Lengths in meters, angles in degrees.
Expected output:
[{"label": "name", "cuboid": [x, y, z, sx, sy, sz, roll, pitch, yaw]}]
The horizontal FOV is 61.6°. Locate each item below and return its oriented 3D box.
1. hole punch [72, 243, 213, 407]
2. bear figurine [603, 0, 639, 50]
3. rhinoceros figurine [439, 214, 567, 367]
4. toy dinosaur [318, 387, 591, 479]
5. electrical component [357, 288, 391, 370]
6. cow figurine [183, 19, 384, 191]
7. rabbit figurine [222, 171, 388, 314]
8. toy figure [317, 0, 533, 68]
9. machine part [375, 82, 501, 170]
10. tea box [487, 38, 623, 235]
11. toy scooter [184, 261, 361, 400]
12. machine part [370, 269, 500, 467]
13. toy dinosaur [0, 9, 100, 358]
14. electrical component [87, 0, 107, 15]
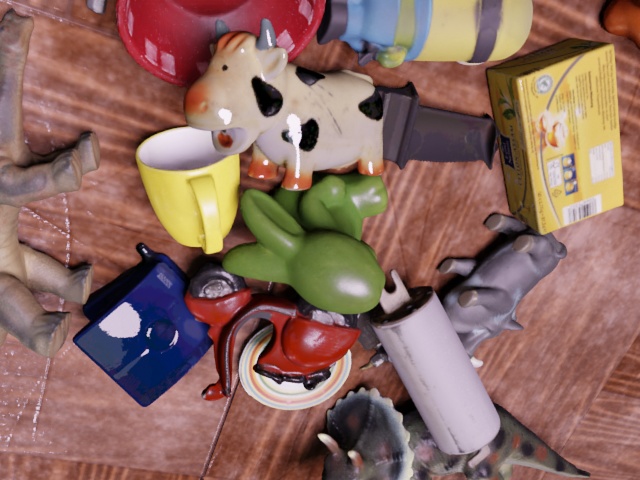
[{"label": "hole punch", "cuboid": [-0.173, 0.090, 0.549, 0.116, 0.092, 0.142, -35, 112, 2]}, {"label": "bear figurine", "cuboid": [0.277, -0.231, 0.480, 0.195, 0.132, 0.120, 29, 71, -51]}, {"label": "rhinoceros figurine", "cuboid": [0.193, 0.061, 0.614, 0.112, 0.073, 0.190, 28, 106, -32]}, {"label": "toy dinosaur", "cuboid": [0.166, 0.262, 0.679, 0.405, 0.131, 0.192, -8, 117, -13]}, {"label": "electrical component", "cuboid": [0.061, 0.100, 0.617, 0.078, 0.045, 0.102, -29, 116, 5]}, {"label": "cow figurine", "cuboid": [-0.022, -0.110, 0.447, 0.195, 0.086, 0.127, -13, 114, -43]}, {"label": "rabbit figurine", "cuboid": [-0.001, -0.001, 0.489, 0.159, 0.170, 0.121, 12, 111, -16]}, {"label": "toy figure", "cuboid": [0.091, -0.189, 0.464, 0.180, 0.089, 0.082, 0, 122, -13]}, {"label": "machine part", "cuboid": [0.114, -0.108, 0.535, 0.139, 0.039, 0.084, 8, 108, -12]}, {"label": "tea box", "cuboid": [0.239, -0.103, 0.542, 0.098, 0.068, 0.169, -19, 115, -2]}, {"label": "toy scooter", "cuboid": [-0.054, 0.105, 0.544, 0.184, 0.075, 0.135, 15, 89, -12]}, {"label": "machine part", "cuboid": [0.125, 0.139, 0.576, 0.079, 0.079, 0.243, -29, 100, 4]}, {"label": "toy dinosaur", "cuboid": [-0.318, 0.031, 0.489, 0.199, 0.105, 0.470, 12, 103, -7]}, {"label": "electrical component", "cuboid": [-0.158, -0.227, 0.437, 0.063, 0.021, 0.094, 15, 109, -17]}]
